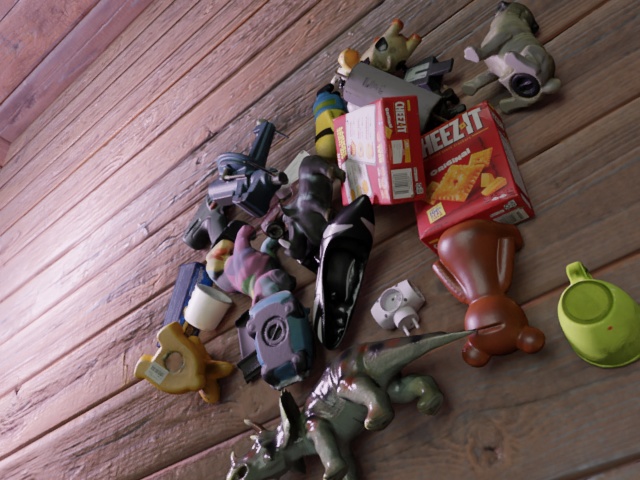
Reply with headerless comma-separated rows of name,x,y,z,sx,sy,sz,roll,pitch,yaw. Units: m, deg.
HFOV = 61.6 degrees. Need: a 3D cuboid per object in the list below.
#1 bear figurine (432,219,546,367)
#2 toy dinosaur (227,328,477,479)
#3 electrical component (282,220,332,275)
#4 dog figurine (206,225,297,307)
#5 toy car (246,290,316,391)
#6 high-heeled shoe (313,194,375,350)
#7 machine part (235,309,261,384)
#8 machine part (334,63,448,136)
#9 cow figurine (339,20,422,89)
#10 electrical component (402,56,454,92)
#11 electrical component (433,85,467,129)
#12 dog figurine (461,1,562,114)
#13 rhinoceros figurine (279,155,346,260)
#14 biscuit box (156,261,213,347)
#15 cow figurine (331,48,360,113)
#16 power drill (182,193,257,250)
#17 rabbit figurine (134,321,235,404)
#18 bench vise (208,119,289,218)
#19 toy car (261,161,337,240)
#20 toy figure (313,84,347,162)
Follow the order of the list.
bear figurine,0.238,0.072,0.744,0.120,0.132,0.196,-29,65,28
toy dinosaur,0.043,0.230,0.783,0.405,0.131,0.192,-48,43,7
electrical component,-0.002,-0.003,1.036,0.115,0.058,0.134,-52,41,5
dog figurine,-0.135,0.088,1.062,0.191,0.108,0.219,-34,47,20
toy car,-0.051,0.174,0.926,0.109,0.102,0.162,-30,61,19
high-heeled shoe,0.039,0.057,0.883,0.145,0.086,0.248,-87,10,-58
machine part,-0.133,0.201,1.034,0.084,0.039,0.139,-42,44,21
machine part,0.131,-0.255,0.971,0.243,0.079,0.079,30,84,16
cow figurine,0.117,-0.363,1.126,0.127,0.085,0.195,-55,15,-13
electrical component,0.214,-0.319,1.055,0.119,0.047,0.075,-7,59,40
electrical component,0.218,-0.247,1.011,0.102,0.045,0.078,-31,75,28
dog figurine,0.349,-0.324,0.910,0.172,0.121,0.190,32,67,16
rhinoceros figurine,-0.019,-0.057,0.960,0.112,0.073,0.190,14,96,21
biscuit box,-0.298,0.150,1.202,0.063,0.059,0.202,-12,56,39
cow figurine,0.076,-0.299,1.086,0.068,0.167,0.098,-38,17,-28
power drill,-0.227,-0.055,1.261,0.232,0.086,0.208,-51,45,6
rabbit figurine,-0.250,0.238,1.046,0.162,0.173,0.122,25,80,3
bench vise,-0.141,-0.165,1.149,0.224,0.128,0.240,-16,51,51
toy car,-0.044,-0.084,1.054,0.202,0.053,0.089,-45,15,20
toy figure,0.026,-0.249,1.159,0.089,0.082,0.180,-44,46,40
